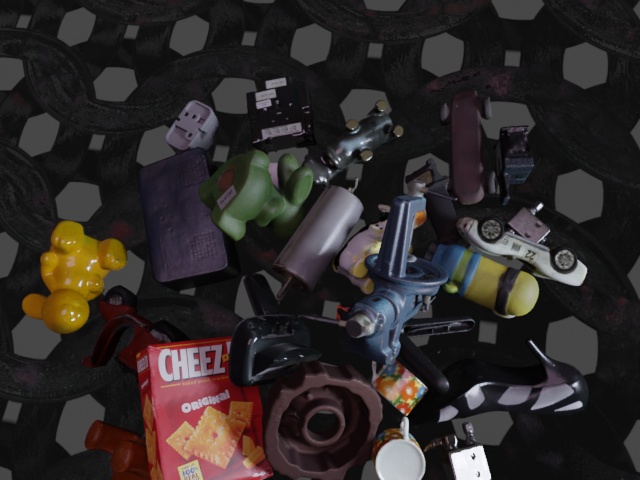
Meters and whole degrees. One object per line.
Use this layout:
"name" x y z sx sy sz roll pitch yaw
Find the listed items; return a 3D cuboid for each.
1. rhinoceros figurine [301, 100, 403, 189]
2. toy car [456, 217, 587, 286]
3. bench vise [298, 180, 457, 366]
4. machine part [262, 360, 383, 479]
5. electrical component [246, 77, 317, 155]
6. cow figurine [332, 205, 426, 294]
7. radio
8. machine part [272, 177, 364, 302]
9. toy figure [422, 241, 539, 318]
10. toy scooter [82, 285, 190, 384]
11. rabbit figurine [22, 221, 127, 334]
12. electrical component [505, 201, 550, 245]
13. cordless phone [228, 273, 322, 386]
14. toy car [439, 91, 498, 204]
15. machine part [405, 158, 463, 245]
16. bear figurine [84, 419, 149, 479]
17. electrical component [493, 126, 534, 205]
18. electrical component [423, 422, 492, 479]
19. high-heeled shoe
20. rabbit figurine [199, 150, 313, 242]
"rhinoceros figurine" 0.051 -0.160 0.908 0.190 0.112 0.073 -38 100 -18
"toy car" 0.302 0.014 0.817 0.202 0.073 0.056 22 93 2
"bench vise" 0.101 0.039 0.737 0.129 0.223 0.240 22 110 39
"machine part" 0.000 0.259 0.773 0.179 0.056 0.179 -3 101 -13
"electrical component" -0.070 -0.228 0.968 0.115 0.058 0.134 -7 72 3
"cow figurine" 0.096 0.000 0.871 0.167 0.068 0.098 -47 32 -10
"radio" -0.227 -0.033 0.922 0.131 0.073 0.229 -17 70 3
"machine part" -0.002 -0.003 0.867 0.079 0.079 0.243 28 69 14
"toy figure" 0.240 0.060 0.824 0.180 0.089 0.082 26 95 11
"toy scooter" -0.308 0.171 0.868 0.184 0.075 0.135 32 79 18
"rabbit figurine" -0.411 0.078 0.867 0.162 0.121 0.173 -34 44 22
"electrical component" 0.338 -0.018 0.871 0.094 0.021 0.063 -44 73 -5
"cordless phone" -0.093 0.124 0.823 0.089 0.146 0.184 -42 62 28
"toy car" 0.249 -0.156 0.908 0.089 0.053 0.202 -6 72 24
"machine part" 0.188 -0.057 0.881 0.039 0.084 0.139 -15 77 -38
"bear figurine" -0.303 0.382 0.781 0.120 0.131 0.196 13 69 42
"electrical component" 0.316 -0.119 0.878 0.048 0.074 0.119 -3 69 7
"electrical component" 0.199 0.324 0.777 0.078 0.045 0.102 -10 73 -26
"high-heeled shoe" 0.262 0.243 0.793 0.249 0.086 0.145 -34 103 14
"rabbit figurine" -0.085 -0.068 0.870 0.159 0.170 0.121 -52 44 6
